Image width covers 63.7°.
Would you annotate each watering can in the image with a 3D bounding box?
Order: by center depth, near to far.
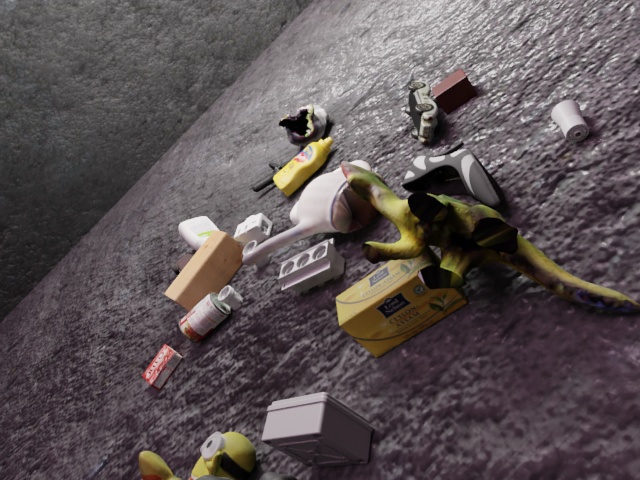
[{"bbox_3d":[0.003,-0.054,1.079,0.352,0.102,0.224,-46,27,-22],"label":"watering can"}]

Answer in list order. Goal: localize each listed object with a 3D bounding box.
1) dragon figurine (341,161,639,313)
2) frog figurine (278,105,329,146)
[{"bbox_3d":[0.206,-0.021,0.719,0.246,0.412,0.120,-42,-28,-62],"label":"dragon figurine"},{"bbox_3d":[-0.032,-0.342,1.542,0.136,0.123,0.160,-45,-8,20],"label":"frog figurine"}]
